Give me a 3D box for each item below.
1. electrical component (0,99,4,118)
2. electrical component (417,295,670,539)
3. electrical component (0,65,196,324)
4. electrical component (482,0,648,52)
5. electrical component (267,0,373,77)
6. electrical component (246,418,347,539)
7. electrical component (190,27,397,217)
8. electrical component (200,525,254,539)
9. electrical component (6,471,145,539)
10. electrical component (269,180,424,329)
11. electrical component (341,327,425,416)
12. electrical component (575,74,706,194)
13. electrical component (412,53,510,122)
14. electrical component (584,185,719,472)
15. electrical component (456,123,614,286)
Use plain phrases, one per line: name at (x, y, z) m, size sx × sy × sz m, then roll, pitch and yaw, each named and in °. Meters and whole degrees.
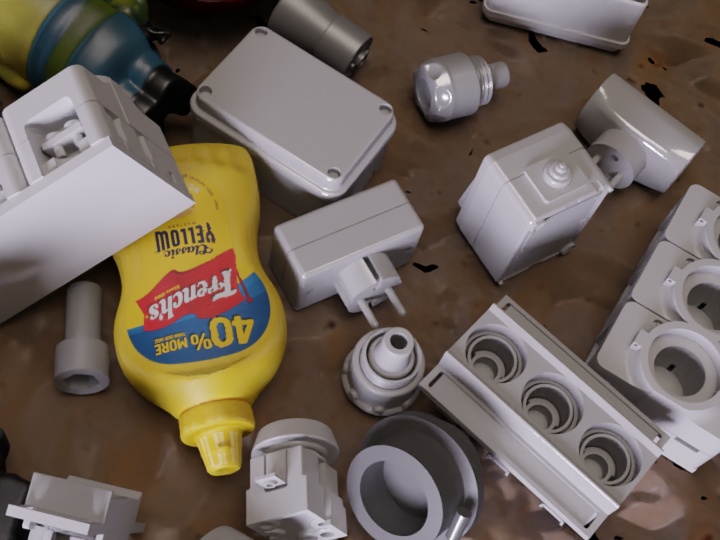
electrical component at (-0.249, -0.062, 0.636) m, size 0.077 × 0.044 × 0.079 m, roll -6°, pitch 65°, yaw -12°
electrical component at (0.101, 0.085, 0.610) m, size 0.121 × 0.063 × 0.079 m, roll 42°, pitch 64°, yaw 12°
electrical component at (-0.180, -0.036, 0.576) m, size 0.150 × 0.089 × 0.061 m, roll -30°, pitch 67°, yaw 9°
electrical component at (0.152, -0.226, 0.781) m, size 0.109 × 0.056 × 0.108 m, roll 14°, pitch 62°, yaw -3°
electrical component at (-0.025, -0.160, 0.727) m, size 0.065 × 0.044 × 0.044 m, roll 36°, pitch 63°, yaw 4°
electrical component at (-0.034, 0.113, 0.578) m, size 0.048 × 0.066 × 0.055 m, roll -18°, pitch 53°, yaw 20°
electrical component at (-0.043, -0.090, 0.679) m, size 0.113 × 0.057 × 0.078 m, roll 33°, pitch 63°, yaw 8°
electrical component at (-0.101, 0.186, 0.532) m, size 0.074 × 0.052 × 0.138 m, roll 21°, pitch 59°, yaw 29°
electrical component at (-0.143, 0.137, 0.534) m, size 0.042 × 0.081 × 0.063 m, roll 12°, pitch 79°, yaw 11°
electrical component at (0.000, 0.000, 0.645) m, size 0.083 × 0.047 × 0.075 m, roll -23°, pitch 69°, yaw -20°
electrical component at (0.017, 0.052, 0.613) m, size 0.048 × 0.062 × 0.048 m, roll 4°, pitch 63°, yaw -8°
electrical component at (0.177, -0.081, 0.719) m, size 0.077 × 0.043 × 0.079 m, roll 40°, pitch 64°, yaw 11°
electrical component at (0.070, -0.125, 0.724) m, size 0.062 × 0.043 × 0.043 m, roll -17°, pitch 67°, yaw -18°
electrical component at (0.205, 0.031, 0.656) m, size 0.089 × 0.061 × 0.150 m, roll 32°, pitch 63°, yaw 7°
electrical component at (0.104, -0.046, 0.659) m, size 0.062 × 0.096 × 0.061 m, roll -25°, pitch 70°, yaw -20°
